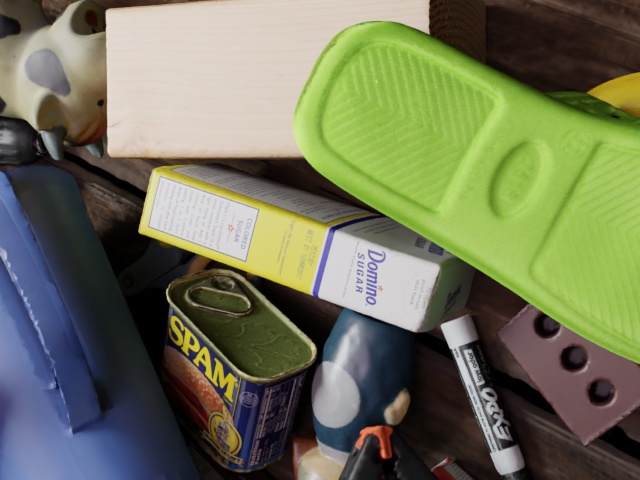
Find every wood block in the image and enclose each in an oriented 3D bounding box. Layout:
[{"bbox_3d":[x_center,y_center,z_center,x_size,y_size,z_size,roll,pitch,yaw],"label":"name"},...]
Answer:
[{"bbox_3d":[-0.015,-0.092,0.623,0.206,0.090,0.091,2,95,28],"label":"wood block"}]

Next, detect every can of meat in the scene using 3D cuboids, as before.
[{"bbox_3d":[-0.055,0.081,0.660,0.102,0.057,0.084,40,132,34],"label":"can of meat"}]

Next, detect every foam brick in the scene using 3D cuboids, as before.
[{"bbox_3d":[0.143,0.060,0.573,0.053,0.051,0.078,-44,74,23],"label":"foam brick"}]

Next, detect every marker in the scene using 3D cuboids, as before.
[{"bbox_3d":[0.100,0.103,0.618,0.020,0.020,0.121,-24,82,27],"label":"marker"}]

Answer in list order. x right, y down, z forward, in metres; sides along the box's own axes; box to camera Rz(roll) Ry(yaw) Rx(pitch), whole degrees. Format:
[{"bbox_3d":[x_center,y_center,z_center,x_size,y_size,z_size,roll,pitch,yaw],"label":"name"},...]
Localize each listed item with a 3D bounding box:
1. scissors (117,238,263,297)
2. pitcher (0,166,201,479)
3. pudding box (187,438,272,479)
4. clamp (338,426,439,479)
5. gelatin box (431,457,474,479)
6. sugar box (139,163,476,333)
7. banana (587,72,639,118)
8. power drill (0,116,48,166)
[{"bbox_3d":[-0.113,0.039,0.726,0.202,0.016,0.096,-45,74,23],"label":"scissors"},{"bbox_3d":[-0.162,0.082,0.644,0.145,0.149,0.243,-34,75,19],"label":"pitcher"},{"bbox_3d":[-0.060,0.195,0.699,0.113,0.039,0.090,42,114,19],"label":"pudding box"},{"bbox_3d":[0.038,0.209,0.575,0.036,0.164,0.210,143,113,-70],"label":"clamp"},{"bbox_3d":[0.075,0.186,0.632,0.073,0.030,0.089,40,111,18],"label":"gelatin box"},{"bbox_3d":[-0.004,0.001,0.614,0.176,0.093,0.048,21,103,19],"label":"sugar box"},{"bbox_3d":[0.204,-0.054,0.543,0.198,0.037,0.069,5,122,30],"label":"banana"},{"bbox_3d":[-0.271,-0.147,0.771,0.185,0.057,0.188,7,97,21],"label":"power drill"}]
